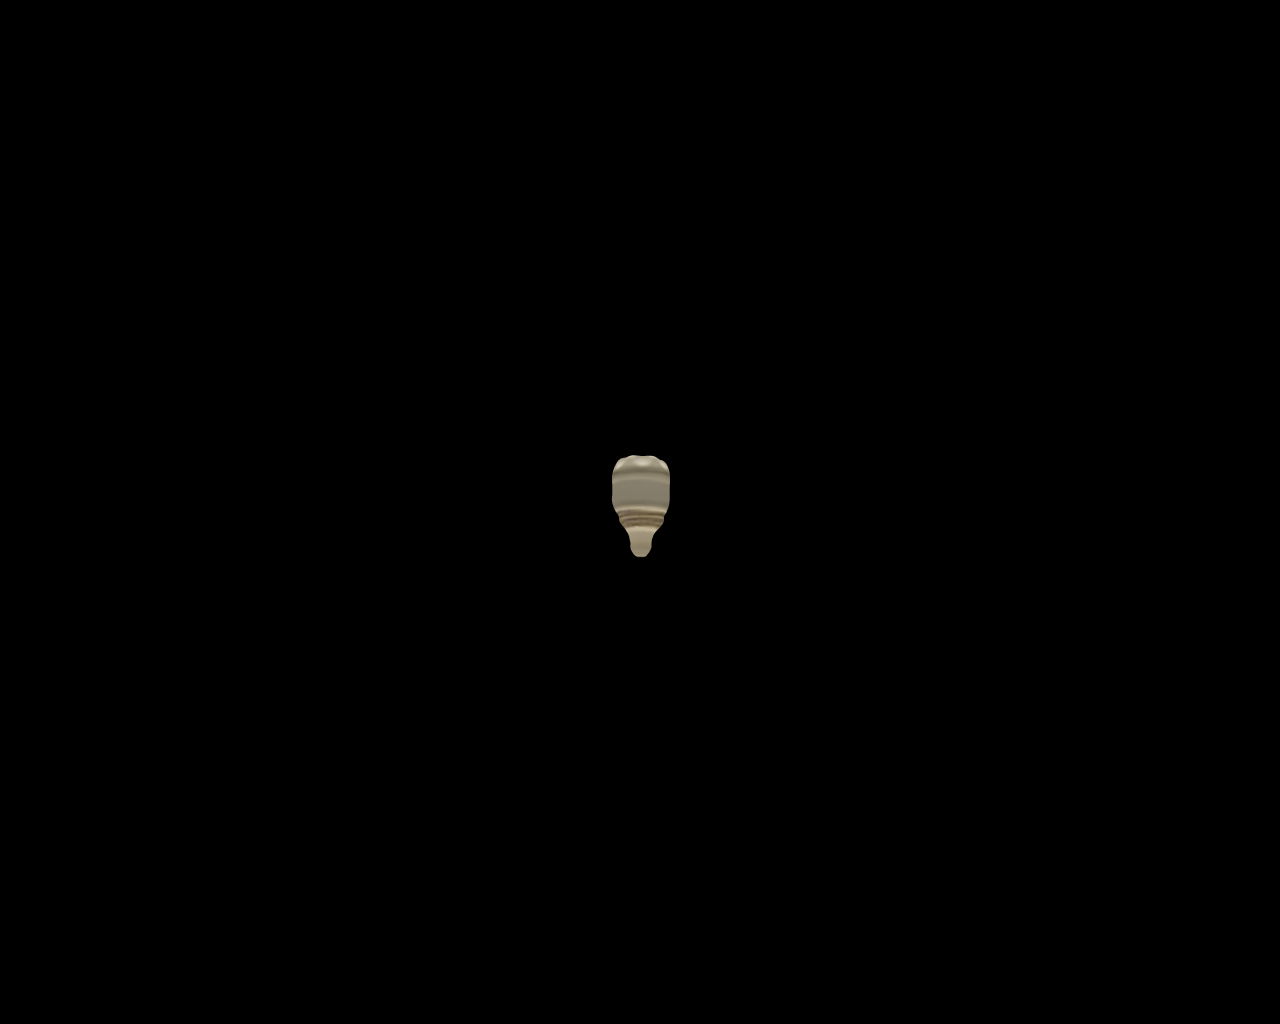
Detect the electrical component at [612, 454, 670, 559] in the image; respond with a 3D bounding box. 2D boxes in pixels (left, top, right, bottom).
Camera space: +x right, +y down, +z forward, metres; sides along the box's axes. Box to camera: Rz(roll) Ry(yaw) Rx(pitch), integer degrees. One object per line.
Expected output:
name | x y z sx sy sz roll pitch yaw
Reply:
electrical component | 0.001 -0.003 0.650 0.035 0.061 0.035 0 -9 0
